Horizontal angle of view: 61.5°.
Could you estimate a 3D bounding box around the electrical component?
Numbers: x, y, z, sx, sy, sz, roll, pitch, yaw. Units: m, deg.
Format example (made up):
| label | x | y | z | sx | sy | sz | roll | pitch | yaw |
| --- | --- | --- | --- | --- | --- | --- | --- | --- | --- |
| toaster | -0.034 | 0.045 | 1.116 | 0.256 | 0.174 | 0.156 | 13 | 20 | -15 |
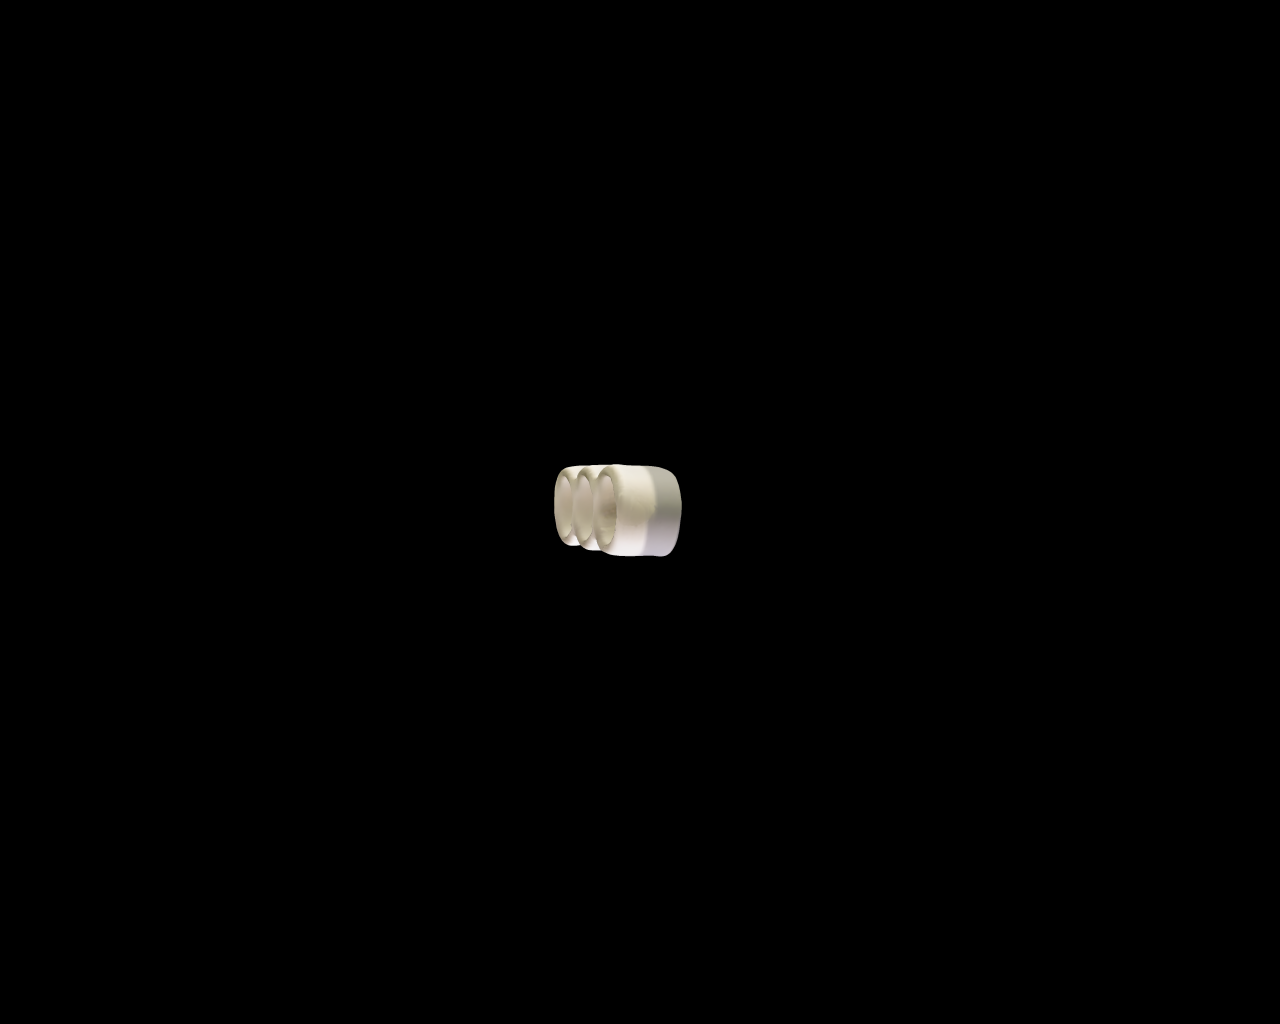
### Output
| label | x | y | z | sx | sy | sz | roll | pitch | yaw |
| --- | --- | --- | --- | --- | --- | --- | --- | --- | --- |
| electrical component | 0.001 | -0.003 | 0.650 | 0.074 | 0.052 | 0.138 | -1 | 3 | -19 |
